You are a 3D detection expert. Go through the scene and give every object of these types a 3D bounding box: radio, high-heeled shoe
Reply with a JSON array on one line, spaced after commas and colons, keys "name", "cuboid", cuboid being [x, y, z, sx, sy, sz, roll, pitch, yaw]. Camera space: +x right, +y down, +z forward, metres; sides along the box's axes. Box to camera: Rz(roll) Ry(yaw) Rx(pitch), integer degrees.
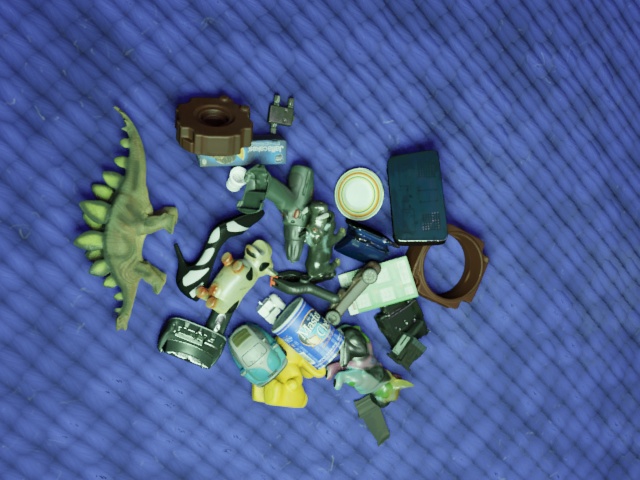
[{"name": "radio", "cuboid": [0.237, -0.099, 1.327, 0.131, 0.073, 0.229, -5, 78, 5]}, {"name": "high-heeled shoe", "cuboid": [-0.219, 0.034, 1.230, 0.249, 0.086, 0.145, -24, 102, -9]}]

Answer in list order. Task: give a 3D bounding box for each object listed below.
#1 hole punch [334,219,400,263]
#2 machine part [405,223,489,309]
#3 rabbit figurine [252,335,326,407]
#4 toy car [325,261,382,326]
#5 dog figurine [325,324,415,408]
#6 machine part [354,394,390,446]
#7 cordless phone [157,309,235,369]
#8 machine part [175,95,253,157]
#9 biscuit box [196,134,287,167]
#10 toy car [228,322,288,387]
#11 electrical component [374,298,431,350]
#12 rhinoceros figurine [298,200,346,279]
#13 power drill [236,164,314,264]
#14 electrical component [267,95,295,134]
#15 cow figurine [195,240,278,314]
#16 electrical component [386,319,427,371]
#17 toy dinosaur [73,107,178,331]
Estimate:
[{"name": "hole punch", "cuboid": [0.106, 0.012, 1.318, 0.142, 0.116, 0.092, 25, 94, -17]}, {"name": "machine part", "cuboid": [0.327, 0.066, 1.404, 0.201, 0.087, 0.201, 26, 85, -17]}, {"name": "rabbit figurine", "cuboid": [-0.070, 0.308, 1.283, 0.162, 0.122, 0.173, 9, 72, -21]}, {"name": "toy car", "cuboid": [0.074, 0.131, 1.306, 0.053, 0.089, 0.202, 41, 101, 0]}, {"name": "dog figurine", "cuboid": [0.131, 0.318, 1.347, 0.219, 0.108, 0.191, 14, 86, -20]}, {"name": "machine part", "cuboid": [0.142, 0.464, 1.398, 0.084, 0.039, 0.138, -25, 100, -20]}, {"name": "cordless phone", "cuboid": [-0.274, 0.191, 1.234, 0.146, 0.089, 0.184, 27, 74, -17]}, {"name": "machine part", "cuboid": [-0.230, -0.250, 1.165, 0.179, 0.179, 0.056, -4, 136, -18]}, {"name": "biscuit box", "cuboid": [-0.178, -0.205, 1.228, 0.203, 0.063, 0.059, -5, 114, -17]}, {"name": "toy car", "cuboid": [-0.154, 0.243, 1.219, 0.109, 0.162, 0.102, -38, 142, -10]}, {"name": "electrical component", "cuboid": [0.208, 0.208, 1.391, 0.115, 0.058, 0.134, -32, 103, -15]}, {"name": "rhinoceros figurine", "cuboid": [-0.003, -0.004, 1.260, 0.112, 0.073, 0.190, -20, 124, -39]}, {"name": "power drill", "cuboid": [-0.090, -0.072, 1.225, 0.207, 0.086, 0.232, 18, 83, -47]}, {"name": "electrical component", "cuboid": [-0.092, -0.294, 1.276, 0.063, 0.021, 0.094, 8, 91, -19]}, {"name": "cow figurine", "cuboid": [-0.176, 0.084, 1.222, 0.195, 0.086, 0.127, -54, 144, -9]}, {"name": "electrical component", "cuboid": [0.225, 0.257, 1.333, 0.047, 0.075, 0.119, 41, 78, -16]}, {"name": "toy dinosaur", "cuboid": [-0.410, -0.042, 1.152, 0.198, 0.105, 0.471, 9, 87, -15]}]
